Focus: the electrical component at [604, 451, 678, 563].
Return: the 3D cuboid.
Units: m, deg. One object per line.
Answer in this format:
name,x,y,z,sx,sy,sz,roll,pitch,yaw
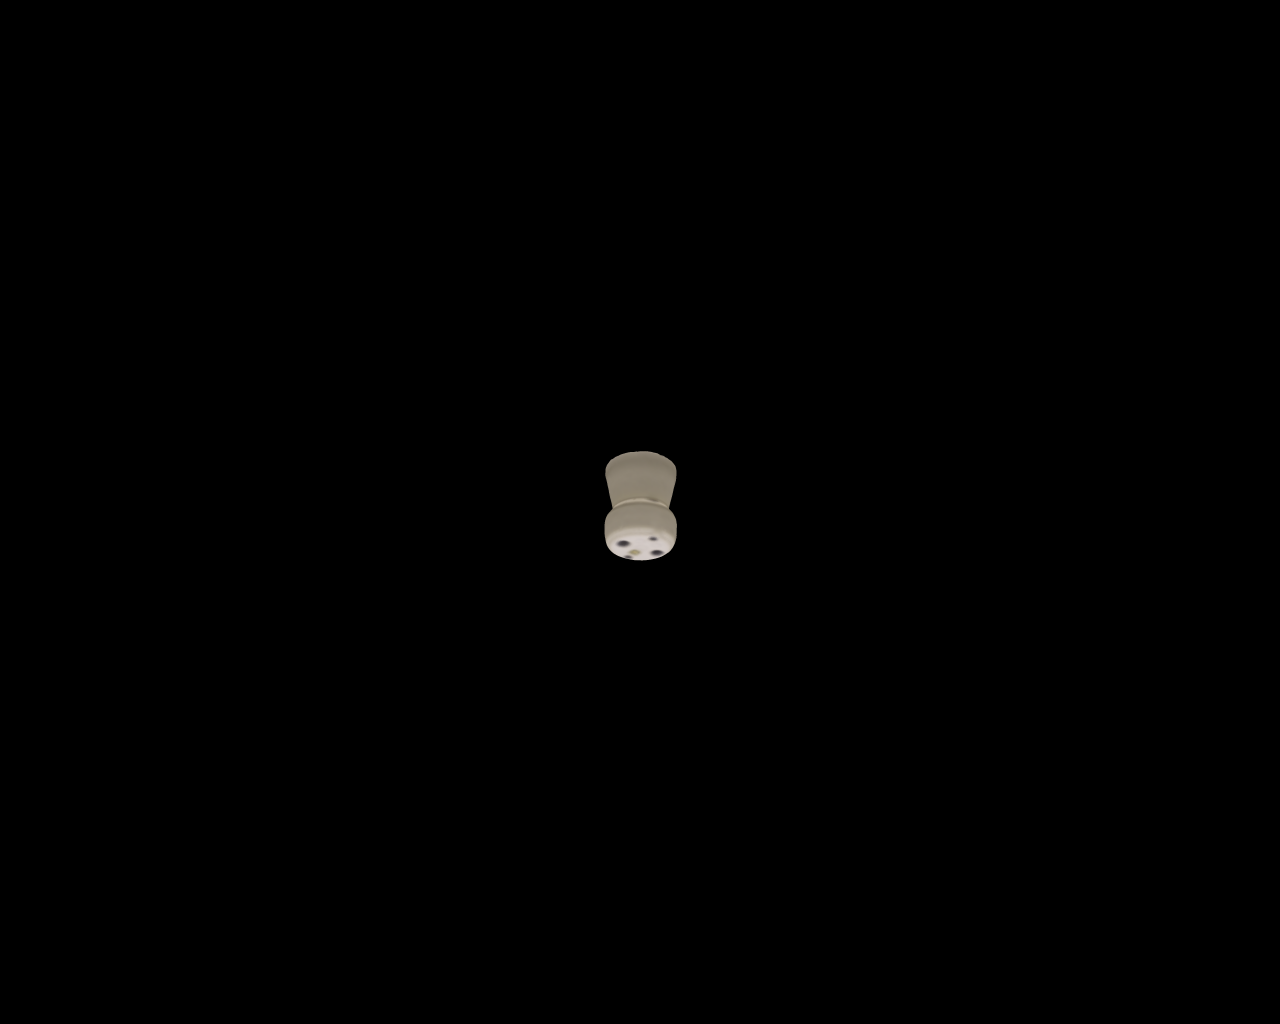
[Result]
electrical component,0.001,-0.003,0.650,0.045,0.055,0.044,0,-28,0
